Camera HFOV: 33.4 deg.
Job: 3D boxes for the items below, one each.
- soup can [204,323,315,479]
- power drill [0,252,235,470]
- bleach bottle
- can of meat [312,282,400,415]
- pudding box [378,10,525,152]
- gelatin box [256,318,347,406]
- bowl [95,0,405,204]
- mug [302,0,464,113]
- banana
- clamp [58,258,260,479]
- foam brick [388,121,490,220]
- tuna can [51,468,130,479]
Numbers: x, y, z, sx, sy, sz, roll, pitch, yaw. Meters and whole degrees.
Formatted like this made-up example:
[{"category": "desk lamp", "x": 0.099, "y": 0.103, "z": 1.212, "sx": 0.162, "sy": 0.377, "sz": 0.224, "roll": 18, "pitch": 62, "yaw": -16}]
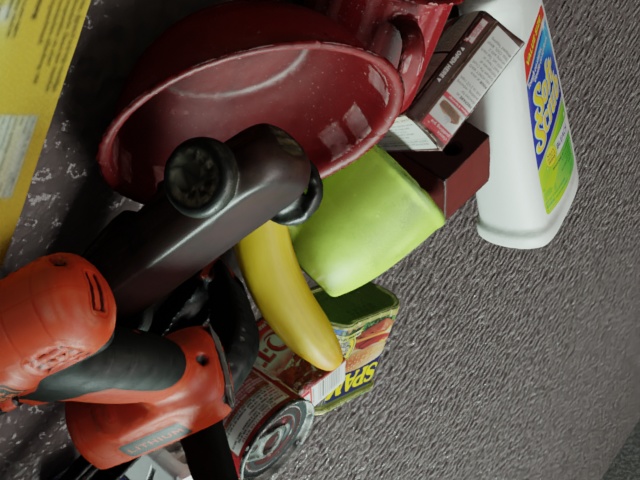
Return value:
[{"category": "soup can", "x": -0.063, "y": 0.106, "z": 0.713, "sx": 0.068, "sy": 0.102, "sz": 0.068, "roll": -39, "pitch": 150, "yaw": -29}, {"category": "power drill", "x": -0.143, "y": 0.077, "z": 0.530, "sx": 0.185, "sy": 0.057, "sz": 0.187, "roll": -25, "pitch": 159, "yaw": 18}, {"category": "bleach bottle", "x": 0.141, "y": -0.115, "z": 0.800, "sx": 0.102, "sy": 0.068, "sz": 0.251, "roll": -56, "pitch": 142, "yaw": -33}, {"category": "can of meat", "x": 0.013, "y": 0.083, "z": 0.864, "sx": 0.101, "sy": 0.057, "sz": 0.084, "roll": -15, "pitch": 130, "yaw": -52}, {"category": "pudding box", "x": 0.074, "y": -0.103, "z": 0.710, "sx": 0.090, "sy": 0.039, "sz": 0.114, "roll": -53, "pitch": -166, "yaw": -7}, {"category": "gelatin box", "x": -0.036, "y": 0.099, "z": 0.783, "sx": 0.089, "sy": 0.073, "sz": 0.030, "roll": -37, "pitch": 147, "yaw": -31}, {"category": "bowl", "x": -0.040, "y": -0.076, "z": 0.556, "sx": 0.162, "sy": 0.055, "sz": 0.162, "roll": -14, "pitch": 159, "yaw": -6}, {"category": "mug", "x": 0.032, "y": -0.118, "z": 0.615, "sx": 0.093, "sy": 0.117, "sz": 0.082, "roll": 3, "pitch": 128, "yaw": -24}, {"category": "banana", "x": -0.023, "y": -0.003, "z": 0.680, "sx": 0.037, "sy": 0.069, "sz": 0.198, "roll": -76, "pitch": 165, "yaw": -67}, {"category": "clamp", "x": -0.080, "y": 0.098, "z": 0.637, "sx": 0.036, "sy": 0.165, "sz": 0.209, "roll": 52, "pitch": 48, "yaw": -38}, {"category": "foam brick", "x": 0.079, "y": -0.063, "z": 0.786, "sx": 0.053, "sy": 0.078, "sz": 0.051, "roll": -44, "pitch": 152, "yaw": -22}, {"category": "tuna can", "x": -0.142, "y": 0.185, "z": 0.692, "sx": 0.033, "sy": 0.086, "sz": 0.086, "roll": -32, "pitch": 145, "yaw": -41}]
